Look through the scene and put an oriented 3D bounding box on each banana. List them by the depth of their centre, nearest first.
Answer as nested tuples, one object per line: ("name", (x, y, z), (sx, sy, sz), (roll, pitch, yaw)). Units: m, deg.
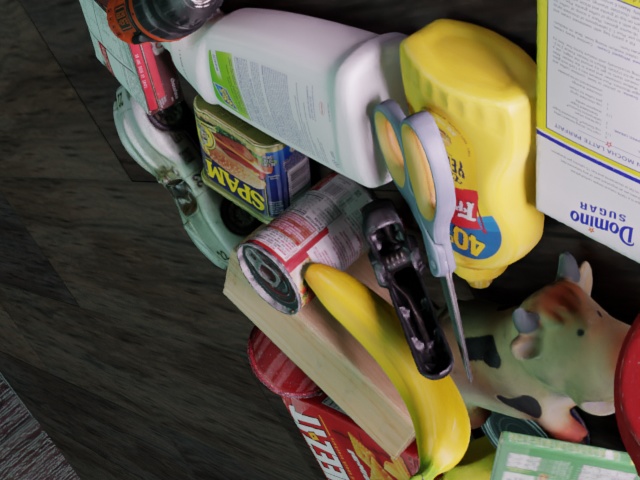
("banana", (0.054, 0.087, 0.739), (0.037, 0.069, 0.198), (-52, 46, 24))

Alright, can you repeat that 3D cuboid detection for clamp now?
("clamp", (0.051, 0.008, 0.734), (0.171, 0.039, 0.120), (-107, 0, -65))

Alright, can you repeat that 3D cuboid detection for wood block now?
("wood block", (0.024, 0.070, 0.891), (0.206, 0.090, 0.090), (43, 154, 13))

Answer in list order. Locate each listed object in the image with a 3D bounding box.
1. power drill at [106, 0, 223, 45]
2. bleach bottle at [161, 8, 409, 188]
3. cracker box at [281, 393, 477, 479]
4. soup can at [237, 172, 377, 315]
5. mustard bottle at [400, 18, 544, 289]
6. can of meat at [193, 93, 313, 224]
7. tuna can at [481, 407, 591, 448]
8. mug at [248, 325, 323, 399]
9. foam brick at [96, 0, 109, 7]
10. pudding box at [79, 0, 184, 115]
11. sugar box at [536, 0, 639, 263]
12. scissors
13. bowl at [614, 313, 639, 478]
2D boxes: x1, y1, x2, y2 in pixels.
("power drill", (-0.130, -0.223, 0.714), (0.185, 0.057, 0.187), (11, 122, 65))
("bleach bottle", (-0.036, -0.124, 0.759), (0.251, 0.068, 0.102), (30, 143, 41))
("cracker box", (0.072, 0.214, 1.032), (0.214, 0.072, 0.164), (15, 138, 51))
("soup can", (-0.005, 0.001, 0.831), (0.069, 0.102, 0.068), (37, 152, 24))
("mustard bottle", (0.097, -0.038, 0.666), (0.096, 0.058, 0.191), (39, 154, 37))
("can of meat", (-0.053, -0.074, 0.862), (0.102, 0.057, 0.084), (34, 148, 29))
("tuna can", (0.166, 0.147, 0.835), (0.086, 0.033, 0.086), (38, 152, 24))
("mug", (-0.002, 0.093, 0.981), (0.117, 0.093, 0.082), (19, 149, -7))
("foam brick", (-0.170, -0.226, 0.845), (0.078, 0.053, 0.051), (36, 151, 28))
("pudding box", (-0.161, -0.171, 0.897), (0.114, 0.039, 0.090), (45, 156, 37))
("sugar box", (0.159, -0.068, 0.545), (0.093, 0.048, 0.176), (32, 153, 32))
("scissors", (0.067, -0.005, 0.671), (0.096, 0.016, 0.202), (-122, 14, -45))
("bowl", (0.204, 0.074, 0.536), (0.055, 0.162, 0.162), (16, 176, -36))
